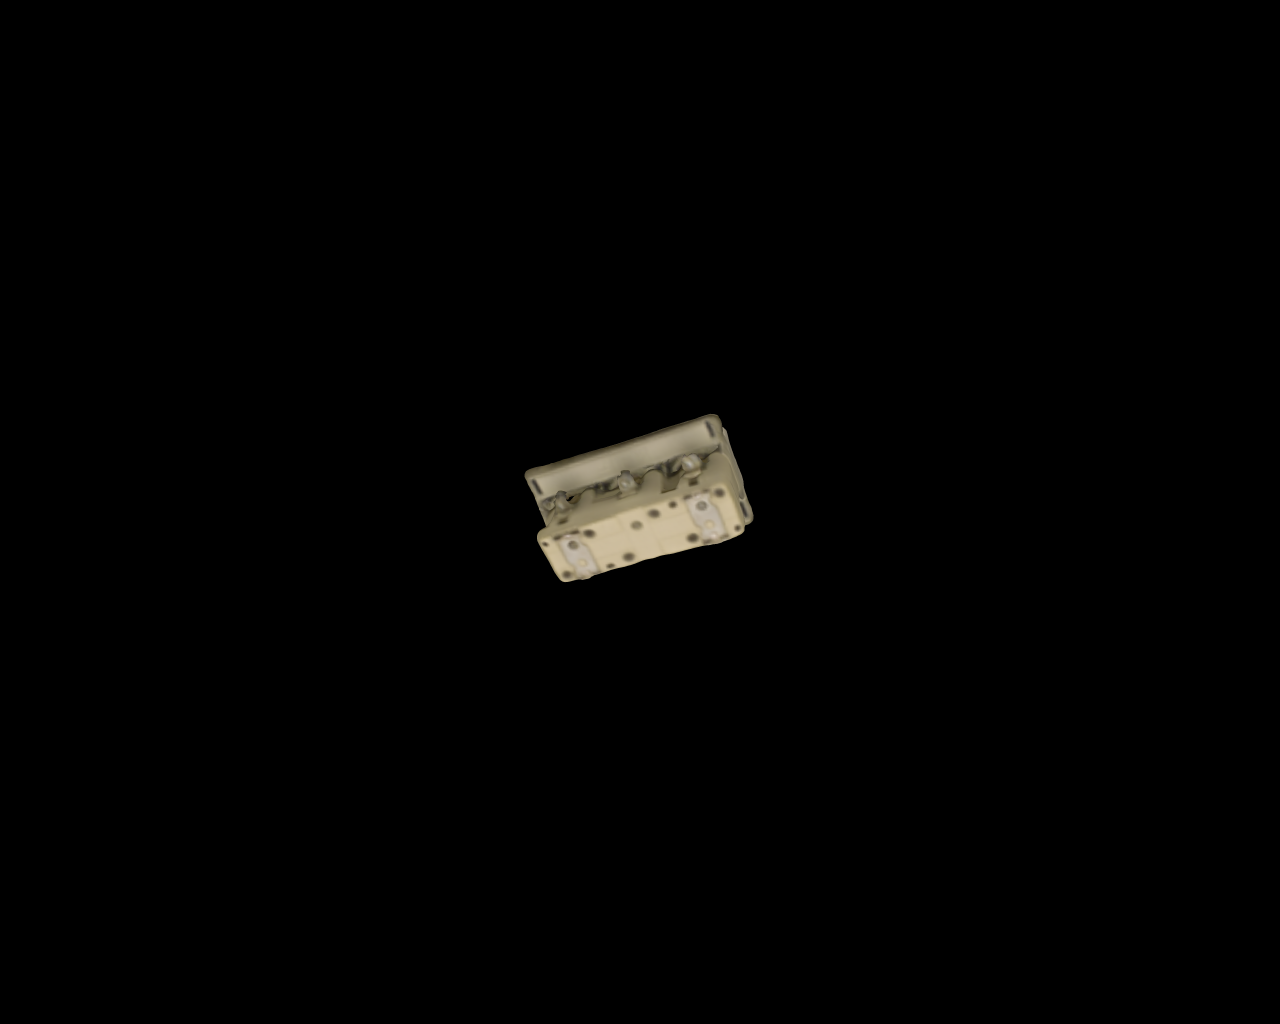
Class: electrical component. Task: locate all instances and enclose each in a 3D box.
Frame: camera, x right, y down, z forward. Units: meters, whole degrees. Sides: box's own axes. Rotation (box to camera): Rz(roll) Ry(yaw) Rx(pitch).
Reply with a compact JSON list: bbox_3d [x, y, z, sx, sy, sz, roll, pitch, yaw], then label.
[{"bbox_3d":[0.001,-0.003,0.650,0.121,0.078,0.063,-15,36,11],"label":"electrical component"}]
